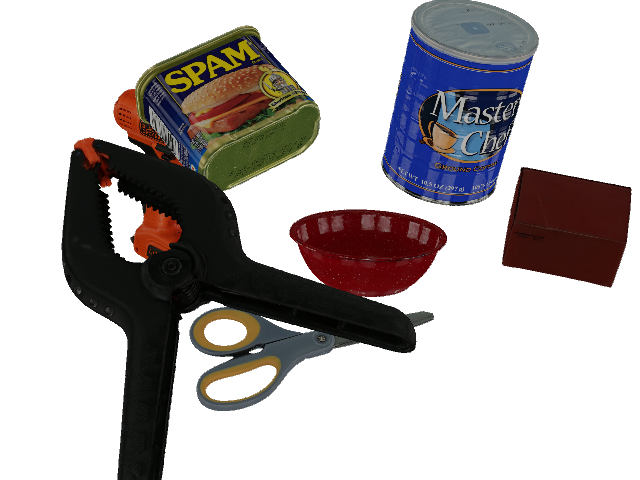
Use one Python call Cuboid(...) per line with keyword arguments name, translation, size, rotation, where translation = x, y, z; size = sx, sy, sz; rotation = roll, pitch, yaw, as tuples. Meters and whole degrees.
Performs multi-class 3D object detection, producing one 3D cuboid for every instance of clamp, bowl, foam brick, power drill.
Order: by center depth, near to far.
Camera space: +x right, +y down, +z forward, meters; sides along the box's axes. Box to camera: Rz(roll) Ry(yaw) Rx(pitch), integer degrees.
Cuboid(name="clamp", translation=(-0.062, 0.021, 0.551), size=(0.164, 0.210, 0.036), rotation=(-26, -28, -11))
Cuboid(name="foam brick", translation=(0.170, -0.009, 0.737), size=(0.078, 0.051, 0.053), rotation=(12, -37, 8))
Cuboid(name="bowl", translation=(0.048, 0.017, 1.097), size=(0.162, 0.055, 0.162), rotation=(1, 18, -1))
Cuboid(name="power drill", translation=(-0.138, -0.054, 1.118), size=(0.185, 0.188, 0.057), rotation=(25, 36, 32))

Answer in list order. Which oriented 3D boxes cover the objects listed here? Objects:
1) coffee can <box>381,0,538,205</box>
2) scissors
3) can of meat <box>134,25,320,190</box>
Cuboid(name="coffee can", translation=(0.113, -0.115, 0.889), size=(0.102, 0.140, 0.103), rotation=(7, 36, -5))
Cuboid(name="scissors", translation=(-0.016, 0.070, 0.853), size=(0.201, 0.096, 0.016), rotation=(-26, -29, -23))
Cuboid(name="can of meat", translation=(-0.062, -0.089, 0.736), size=(0.102, 0.084, 0.057), rotation=(-29, -27, -22))
